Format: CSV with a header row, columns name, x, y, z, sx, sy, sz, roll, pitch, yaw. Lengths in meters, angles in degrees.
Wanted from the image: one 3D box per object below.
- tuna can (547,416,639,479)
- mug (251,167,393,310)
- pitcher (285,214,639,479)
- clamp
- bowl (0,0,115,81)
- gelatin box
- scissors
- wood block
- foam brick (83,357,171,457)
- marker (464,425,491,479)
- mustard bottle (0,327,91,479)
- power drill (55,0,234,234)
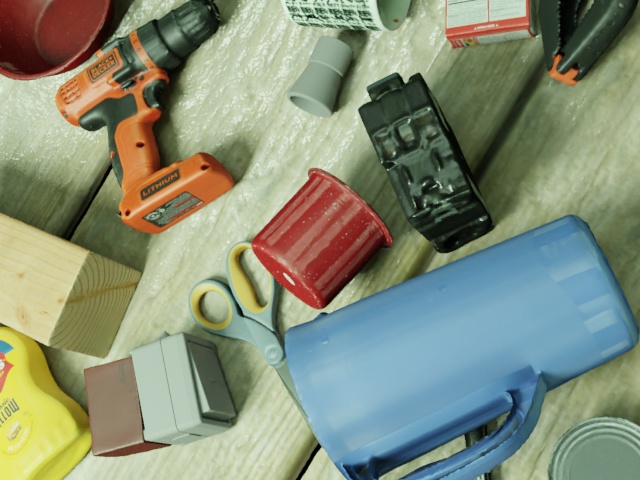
name,x,y,z,sx,sy,sz,roll,pitch,yaw
tuna can,0.211,0.173,0.775,0.086,0.033,0.086,-6,74,21
mug,-0.006,0.001,0.878,0.081,0.093,0.117,-47,19,-12
pitcher,0.108,0.086,0.790,0.243,0.145,0.149,-26,88,11
clamp,0.221,-0.231,0.863,0.165,0.036,0.210,31,102,57
bowl,-0.263,-0.226,1.068,0.162,0.055,0.162,-6,74,21
gelatin box,0.145,-0.213,0.909,0.073,0.030,0.089,-4,74,23
scissors,-0.057,0.098,0.917,0.096,0.016,0.202,-22,68,17
wood block,-0.284,0.027,0.989,0.206,0.090,0.090,20,84,26
foam brick,-0.167,0.146,0.930,0.053,0.051,0.078,-16,71,17
marker,0.123,0.197,0.814,0.020,0.020,0.121,-9,73,20
mustard bottle,-0.290,0.137,0.980,0.096,0.058,0.192,-46,64,9
power drill,-0.147,-0.115,0.991,0.185,0.057,0.188,-32,64,16
